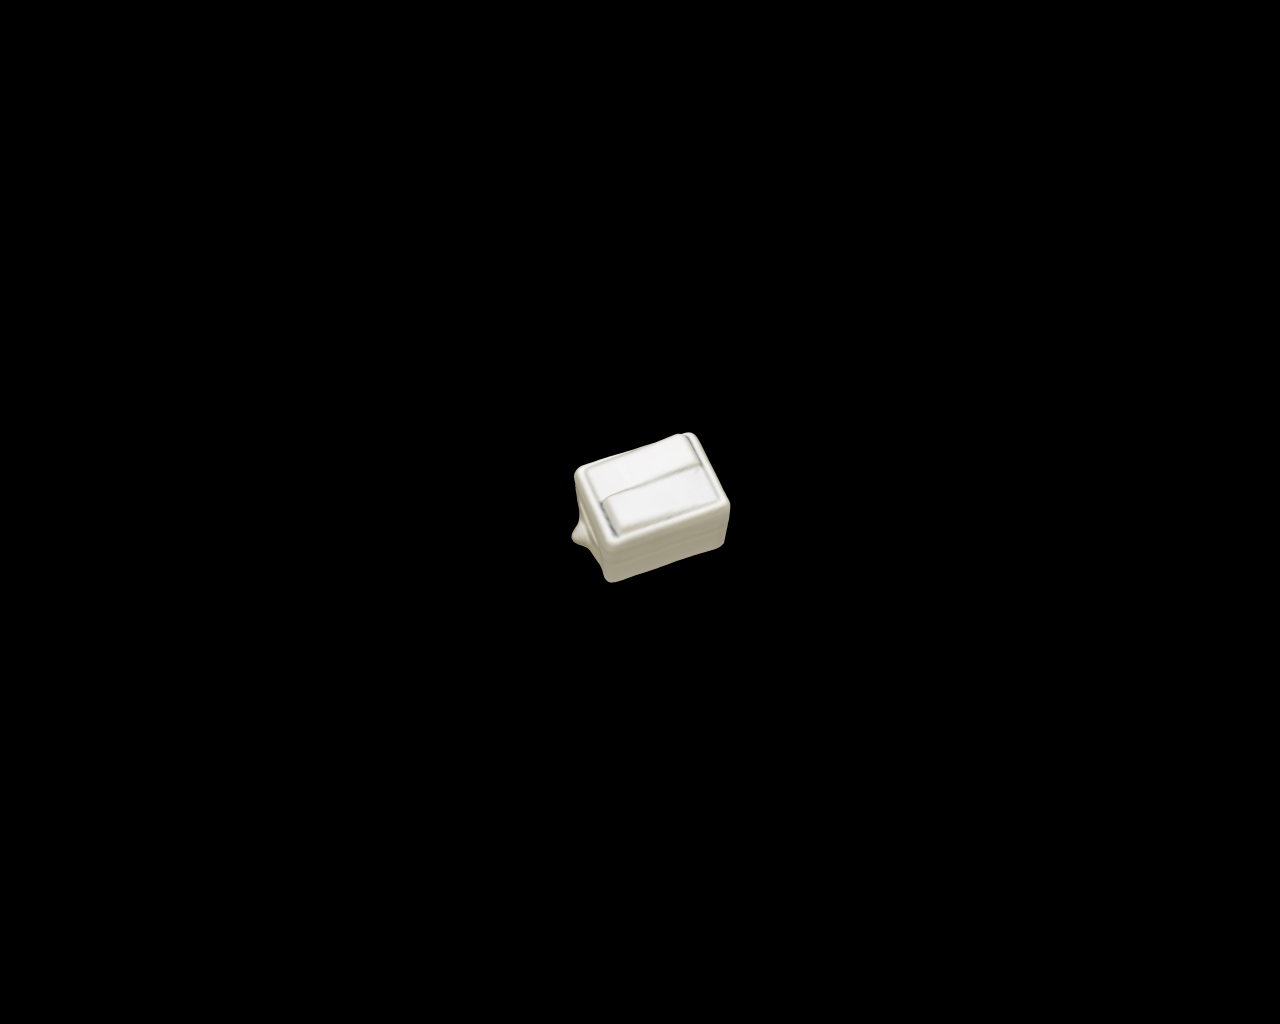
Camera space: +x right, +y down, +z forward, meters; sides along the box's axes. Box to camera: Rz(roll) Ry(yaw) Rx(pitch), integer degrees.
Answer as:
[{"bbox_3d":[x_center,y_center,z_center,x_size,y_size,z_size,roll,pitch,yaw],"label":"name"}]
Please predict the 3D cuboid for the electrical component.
[{"bbox_3d":[0.001,-0.003,0.650,0.096,0.062,0.061,-18,-28,-10],"label":"electrical component"}]
